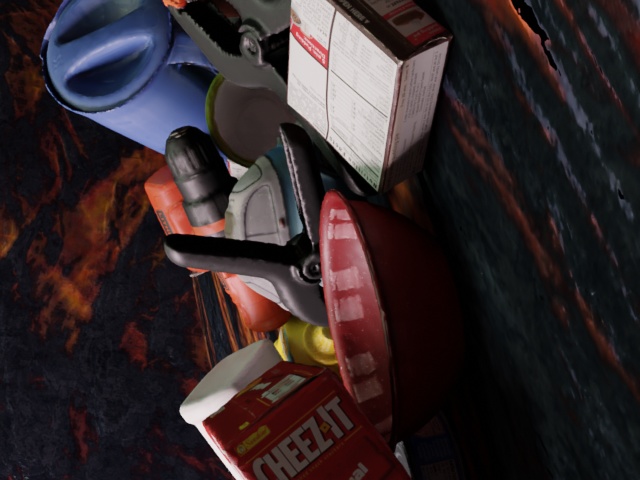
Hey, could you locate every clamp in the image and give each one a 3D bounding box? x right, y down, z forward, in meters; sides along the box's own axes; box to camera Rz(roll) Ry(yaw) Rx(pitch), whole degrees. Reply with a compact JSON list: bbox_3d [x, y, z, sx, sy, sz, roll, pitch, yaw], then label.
[{"bbox_3d":[-0.018,0.013,0.714,0.171,0.120,0.039,50,-166,-31],"label":"clamp"},{"bbox_3d":[-0.028,-0.124,0.708,0.210,0.036,0.164,26,135,40],"label":"clamp"}]

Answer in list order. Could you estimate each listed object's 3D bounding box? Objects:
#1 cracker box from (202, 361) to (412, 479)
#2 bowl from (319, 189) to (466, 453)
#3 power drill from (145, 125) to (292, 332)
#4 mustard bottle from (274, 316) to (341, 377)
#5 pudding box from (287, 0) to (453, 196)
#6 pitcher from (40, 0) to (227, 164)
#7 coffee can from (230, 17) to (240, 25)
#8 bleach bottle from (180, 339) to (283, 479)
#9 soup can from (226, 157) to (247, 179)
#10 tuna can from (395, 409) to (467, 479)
[{"bbox_3d":[0.032,0.166,0.565,0.213,0.072,0.164,53,169,-2],"label":"cracker box"},{"bbox_3d":[0.045,0.045,0.631,0.162,0.055,0.162,169,90,-80],"label":"bowl"},{"bbox_3d":[-0.098,-0.020,0.920,0.184,0.057,0.188,67,167,-19],"label":"power drill"},{"bbox_3d":[-0.002,0.106,0.923,0.192,0.058,0.096,107,141,-68],"label":"mustard bottle"},{"bbox_3d":[0.023,-0.092,0.586,0.090,0.039,0.113,46,156,24],"label":"pudding box"},{"bbox_3d":[-0.131,-0.142,1.008,0.149,0.145,0.242,55,-169,25],"label":"pitcher"},{"bbox_3d":[-0.135,-0.262,1.147,0.140,0.102,0.103,-153,54,-77],"label":"coffee can"},{"bbox_3d":[-0.010,0.209,0.872,0.251,0.068,0.102,58,-153,-8],"label":"bleach bottle"},{"bbox_3d":[-0.050,-0.037,1.013,0.068,0.068,0.102,-127,28,-67],"label":"soup can"},{"bbox_3d":[0.066,0.149,0.680,0.086,0.033,0.086,169,90,-79],"label":"tuna can"}]
